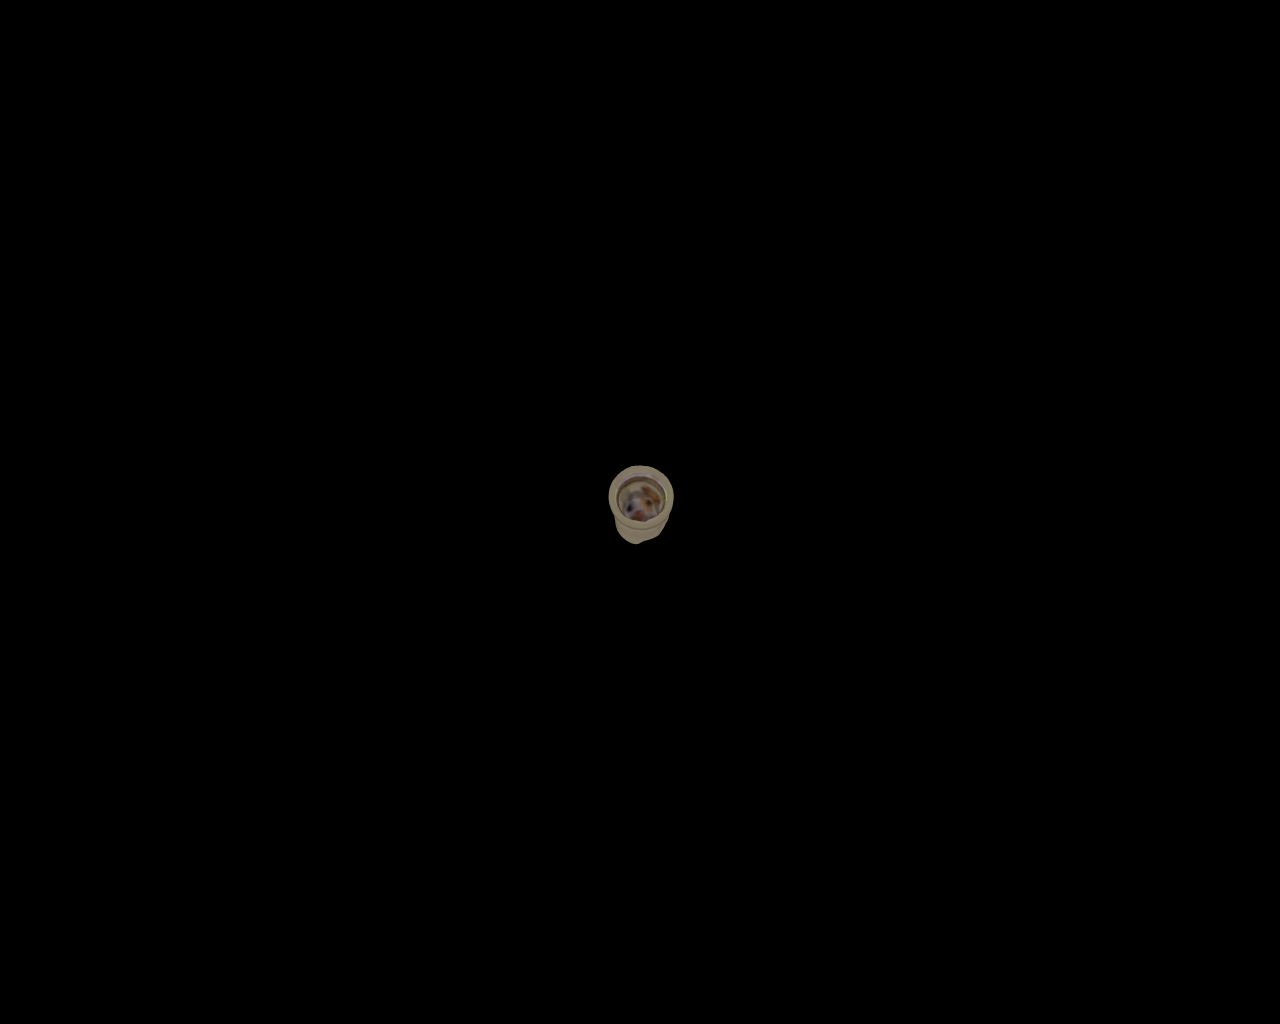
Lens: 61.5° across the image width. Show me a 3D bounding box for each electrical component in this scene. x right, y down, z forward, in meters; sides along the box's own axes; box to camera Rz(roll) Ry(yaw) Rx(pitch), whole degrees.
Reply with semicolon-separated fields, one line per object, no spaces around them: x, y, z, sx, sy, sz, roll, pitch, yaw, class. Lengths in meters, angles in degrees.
0.001;-0.003;0.650;0.040;0.040;0.046;0;-23;0;electrical component
